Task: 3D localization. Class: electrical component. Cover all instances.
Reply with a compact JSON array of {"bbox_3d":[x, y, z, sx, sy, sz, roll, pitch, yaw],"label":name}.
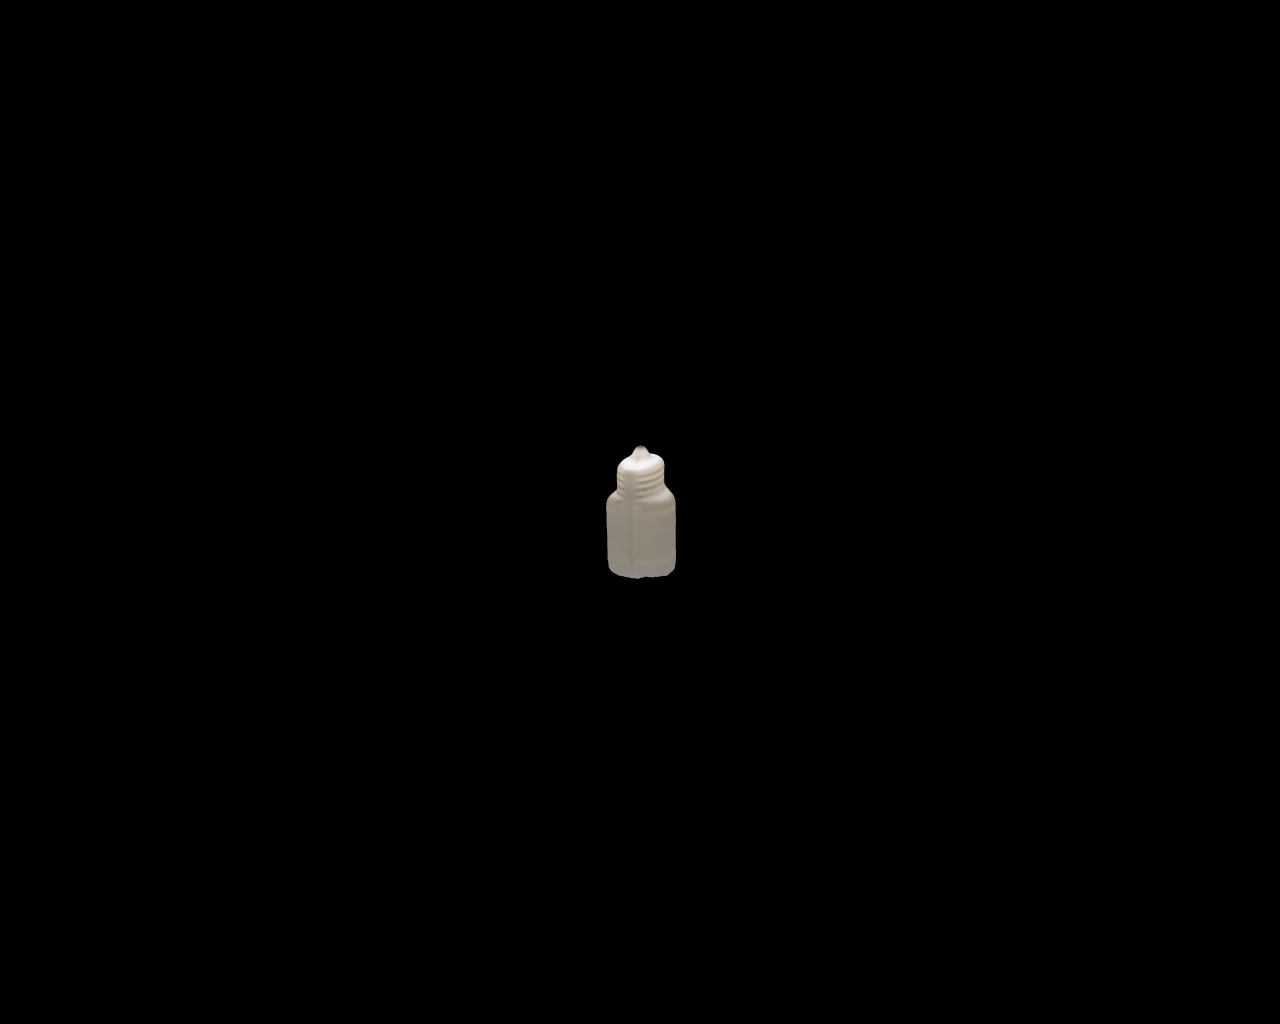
[{"bbox_3d":[0.001,-0.003,0.650,0.043,0.080,0.043,0,19,0],"label":"electrical component"}]
